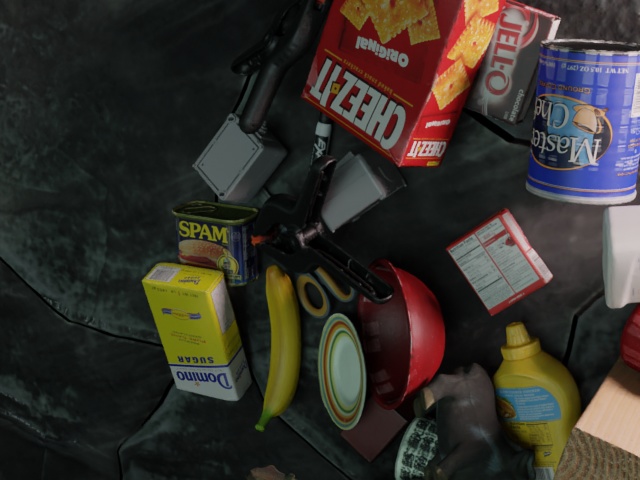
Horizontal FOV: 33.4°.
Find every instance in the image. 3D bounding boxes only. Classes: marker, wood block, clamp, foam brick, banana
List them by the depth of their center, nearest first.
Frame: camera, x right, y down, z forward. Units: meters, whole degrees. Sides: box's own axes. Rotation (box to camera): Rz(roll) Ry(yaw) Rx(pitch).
[{"bbox_3d":[0.291,0.190,1.000,0.091,0.205,0.090,22,113,21],"label":"wood block"},{"bbox_3d":[-0.043,-0.194,1.126,0.172,0.039,0.120,-45,43,41],"label":"clamp"},{"bbox_3d":[-0.008,0.001,1.143,0.210,0.036,0.164,-14,105,59],"label":"clamp"},{"bbox_3d":[0.001,-0.099,1.184,0.020,0.020,0.121,18,111,23],"label":"marker"},{"bbox_3d":[0.070,0.204,1.211,0.051,0.052,0.078,42,119,11],"label":"foam brick"},{"bbox_3d":[-0.044,0.121,1.241,0.037,0.069,0.198,6,101,15],"label":"banana"}]

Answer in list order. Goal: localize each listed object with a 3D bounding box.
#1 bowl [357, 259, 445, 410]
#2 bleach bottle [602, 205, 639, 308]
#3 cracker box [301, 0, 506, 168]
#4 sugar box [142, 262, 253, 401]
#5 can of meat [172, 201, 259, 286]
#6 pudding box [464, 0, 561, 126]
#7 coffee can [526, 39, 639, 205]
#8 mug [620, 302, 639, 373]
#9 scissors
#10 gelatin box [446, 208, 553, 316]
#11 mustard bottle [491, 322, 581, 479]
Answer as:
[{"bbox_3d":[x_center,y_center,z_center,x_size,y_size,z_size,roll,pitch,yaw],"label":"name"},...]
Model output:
[{"bbox_3d":[0.091,0.099,1.142,0.055,0.162,0.162,-2,108,-18],"label":"bowl"},{"bbox_3d":[0.387,0.010,0.963,0.251,0.068,0.102,-3,141,12],"label":"bleach bottle"},{"bbox_3d":[0.081,-0.202,1.054,0.164,0.071,0.214,40,120,38],"label":"cracker box"},{"bbox_3d":[-0.144,0.111,1.270,0.093,0.048,0.176,8,127,26],"label":"sugar box"},{"bbox_3d":[-0.121,0.004,1.256,0.102,0.057,0.084,9,111,28],"label":"can of meat"},{"bbox_3d":[0.176,-0.181,1.057,0.090,0.039,0.113,24,114,20],"label":"pudding box"},{"bbox_3d":[0.251,-0.112,0.999,0.103,0.102,0.140,10,108,25],"label":"coffee can"},{"bbox_3d":[0.347,0.090,1.012,0.082,0.093,0.117,29,75,43],"label":"mug"},{"bbox_3d":[-0.035,0.011,1.235,0.202,0.016,0.096,42,129,22],"label":"scissors"},{"bbox_3d":[0.187,0.023,1.113,0.073,0.030,0.089,-36,85,32],"label":"gelatin box"},{"bbox_3d":[0.228,0.179,1.115,0.096,0.058,0.191,-10,99,46],"label":"mustard bottle"}]
